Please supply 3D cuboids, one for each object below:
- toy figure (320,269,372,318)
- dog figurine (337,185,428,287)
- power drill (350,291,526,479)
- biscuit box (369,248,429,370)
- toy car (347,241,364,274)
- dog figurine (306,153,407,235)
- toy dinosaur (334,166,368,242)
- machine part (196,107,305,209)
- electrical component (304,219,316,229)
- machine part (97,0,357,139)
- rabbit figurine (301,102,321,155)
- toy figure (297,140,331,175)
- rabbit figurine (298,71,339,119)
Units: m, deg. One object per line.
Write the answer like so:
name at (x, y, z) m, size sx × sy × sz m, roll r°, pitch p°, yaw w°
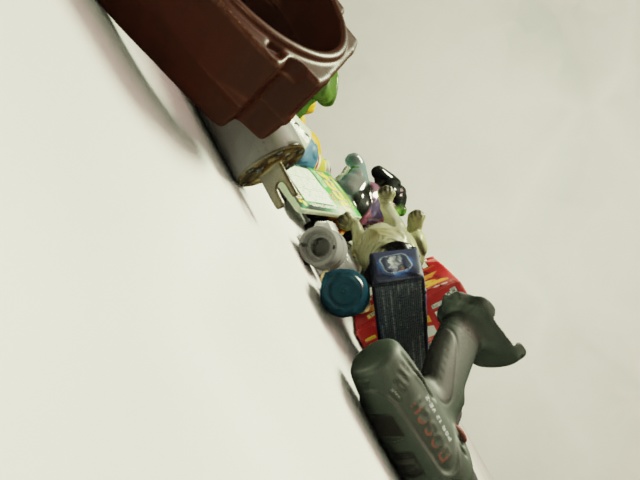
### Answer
toy figure at (0.030, 0.063, 0.647) m, size 0.154 × 0.058 × 0.064 m, roll 59°, pitch 8°, yaw -81°
dog figurine at (0.115, 0.038, 0.780) m, size 0.172 × 0.121 × 0.191 m, roll 32°, pitch 27°, yaw -31°
power drill at (0.139, 0.170, 0.555) m, size 0.232 × 0.207 × 0.086 m, roll 53°, pitch -36°, yaw -9°
biscuit box at (0.101, 0.108, 0.665) m, size 0.059 × 0.063 × 0.202 m, roll -91°, pitch 172°, yaw -56°
toy car at (0.069, 0.048, 0.973) m, size 0.056 × 0.073 × 0.201 m, roll 24°, pitch -3°, yaw 12°
dog figurine at (0.070, -0.050, 1.001) m, size 0.191 × 0.108 × 0.219 m, roll 28°, pitch 39°, yaw -10°
toy dinosaur at (0.075, -0.005, 1.157) m, size 0.192 × 0.131 × 0.405 m, roll 32°, pitch 31°, yaw -53°
machine part at (-0.086, -0.143, 0.534) m, size 0.243 × 0.079 × 0.079 m, roll 62°, pitch 6°, yaw 8°
electrical component at (-0.002, -0.003, 0.870) m, size 0.063 × 0.021 × 0.094 m, roll 53°, pitch 10°, yaw -51°
machine part at (-0.069, -0.204, 0.459) m, size 0.201 × 0.087 × 0.201 m, roll 47°, pitch 35°, yaw -14°
rabbit figurine at (-0.054, -0.236, 1.107) m, size 0.173 × 0.122 × 0.162 m, roll 62°, pitch 10°, yaw 11°
toy figure at (-0.037, -0.152, 1.016) m, size 0.089 × 0.082 × 0.180 m, roll 33°, pitch -3°, yaw 31°
rabbit figurine at (-0.060, -0.212, 0.869) m, size 0.159 × 0.170 × 0.121 m, roll 17°, pitch 13°, yaw -8°
